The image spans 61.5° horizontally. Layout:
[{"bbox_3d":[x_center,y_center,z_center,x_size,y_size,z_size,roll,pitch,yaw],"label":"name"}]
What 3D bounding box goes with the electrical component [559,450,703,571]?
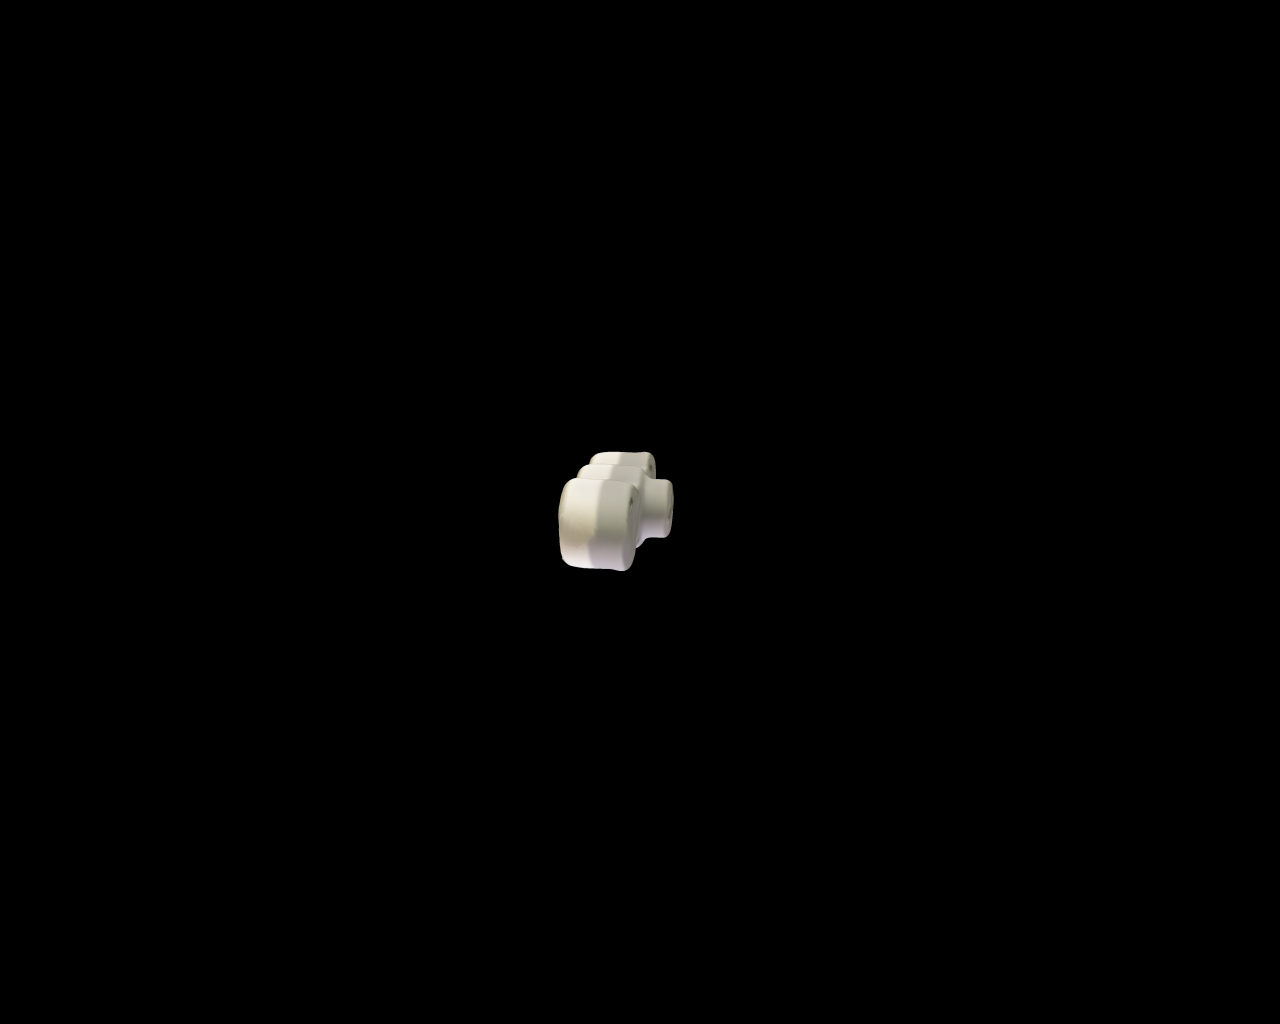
[{"bbox_3d":[0.001,-0.003,0.650,0.074,0.052,0.138,2,14,7],"label":"electrical component"}]
